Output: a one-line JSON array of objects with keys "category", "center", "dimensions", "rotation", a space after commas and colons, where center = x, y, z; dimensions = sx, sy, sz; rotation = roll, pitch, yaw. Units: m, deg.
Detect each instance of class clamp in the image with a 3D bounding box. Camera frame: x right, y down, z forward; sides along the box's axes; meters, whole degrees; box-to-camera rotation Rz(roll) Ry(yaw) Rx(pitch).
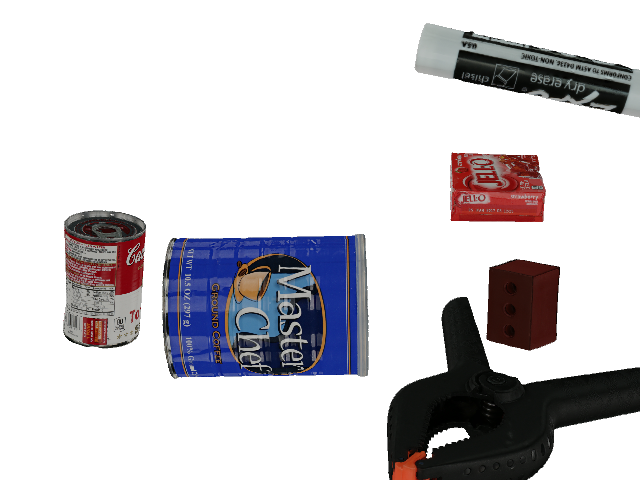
[{"category": "clamp", "center": [0.096, 0.093, 0.634], "dimensions": [0.165, 0.036, 0.209], "rotation": [20, 30, 39]}]

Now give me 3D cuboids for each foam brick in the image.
[{"category": "foam brick", "center": [0.200, 0.063, 1.054], "dimensions": [0.053, 0.078, 0.051], "rotation": [11, 18, 41]}]

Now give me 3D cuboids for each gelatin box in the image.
[{"category": "gelatin box", "center": [0.143, -0.045, 0.870], "dimensions": [0.073, 0.030, 0.089], "rotation": [2, 24, 6]}]

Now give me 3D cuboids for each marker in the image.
[{"category": "marker", "center": [0.096, -0.060, 0.400], "dimensions": [0.121, 0.020, 0.020], "rotation": [13, 2, 8]}]

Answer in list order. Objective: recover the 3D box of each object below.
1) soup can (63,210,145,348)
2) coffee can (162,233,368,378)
[{"category": "soup can", "center": [-0.187, 0.033, 0.916], "dimensions": [0.068, 0.102, 0.068], "rotation": [6, 20, -2]}, {"category": "coffee can", "center": [-0.036, 0.048, 0.772], "dimensions": [0.140, 0.103, 0.103], "rotation": [-1, 0, 2]}]
